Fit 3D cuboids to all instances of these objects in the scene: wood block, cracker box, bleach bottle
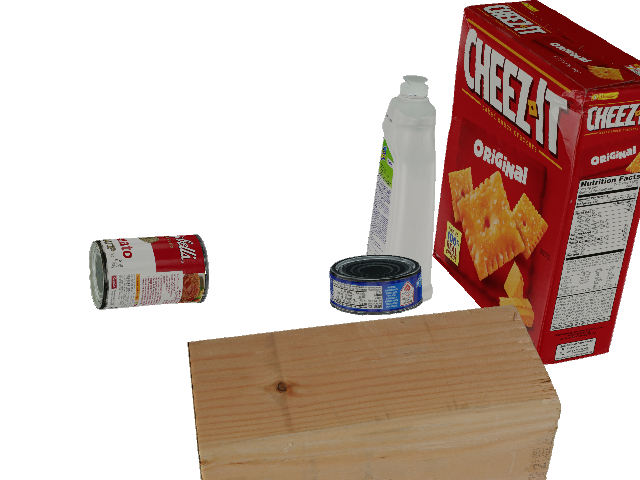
[{"bbox_3d":[0.028,0.109,0.649,0.206,0.090,0.091,-6,39,-7],"label":"wood block"},{"bbox_3d":[0.153,-0.043,0.767,0.072,0.214,0.164,-9,33,-20],"label":"cracker box"},{"bbox_3d":[0.099,-0.061,1.223,0.068,0.251,0.103,-2,23,-16],"label":"bleach bottle"}]

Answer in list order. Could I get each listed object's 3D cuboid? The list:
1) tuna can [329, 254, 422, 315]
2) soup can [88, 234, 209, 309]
[{"bbox_3d":[0.051,0.039,0.978,0.086,0.034,0.086,-2,14,0],"label":"tuna can"},{"bbox_3d":[-0.166,0.030,1.029,0.102,0.068,0.069,-3,1,-24],"label":"soup can"}]
